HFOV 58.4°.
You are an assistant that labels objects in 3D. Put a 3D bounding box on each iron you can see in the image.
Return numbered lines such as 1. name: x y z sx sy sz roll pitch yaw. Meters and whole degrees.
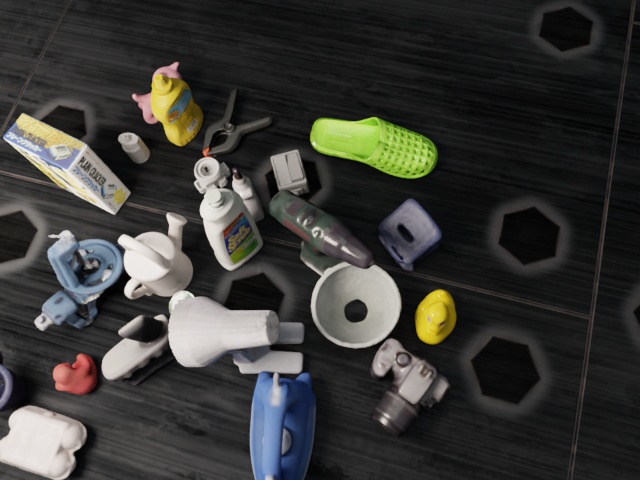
1. iron: -0.073 0.353 0.981 0.118 0.141 0.258 1 70 5

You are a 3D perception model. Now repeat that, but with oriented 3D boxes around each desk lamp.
1. desk lamp: -0.139 0.170 1.013 0.203 0.214 0.118 -1 70 4

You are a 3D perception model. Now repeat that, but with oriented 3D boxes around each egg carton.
1. egg carton: -0.505 0.368 1.046 0.150 0.069 0.107 13 72 9

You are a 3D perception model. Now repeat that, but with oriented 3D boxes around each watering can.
1. watering can: -0.315 0.029 1.088 0.101 0.194 0.173 7 71 7

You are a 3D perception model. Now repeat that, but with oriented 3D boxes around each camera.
1. camera: 0.141 0.267 1.017 0.143 0.101 0.137 34 76 15

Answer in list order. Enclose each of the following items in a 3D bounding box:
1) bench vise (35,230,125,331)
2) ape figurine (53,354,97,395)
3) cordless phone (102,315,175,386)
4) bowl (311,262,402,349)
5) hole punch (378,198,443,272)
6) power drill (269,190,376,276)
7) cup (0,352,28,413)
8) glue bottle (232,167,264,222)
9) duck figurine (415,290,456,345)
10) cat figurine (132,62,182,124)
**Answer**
1. bench vise: -0.452 0.077 1.067 0.121 0.220 0.207 16 72 10
2. ape figurine: -0.464 0.253 1.073 0.078 0.092 0.076 -35 71 -8
3. cordless phone: -0.344 0.189 1.037 0.148 0.185 0.094 -40 72 -10
4. bowl: 0.069 0.128 1.087 0.167 0.075 0.167 -1 70 4
5. hole punch: 0.174 -0.009 1.119 0.101 0.091 0.108 -35 71 -8
6. power drill: 0.010 0.004 1.064 0.229 0.208 0.076 36 77 15
7. cup: -0.596 0.270 1.075 0.091 0.095 0.118 -7 70 2
8. glue bottle: -0.149 -0.099 1.132 0.037 0.173 0.078 -25 70 -4
9. duck figurine: 0.218 0.138 1.066 0.077 0.086 0.105 19 73 11
10. cat figurine: -0.351 -0.331 1.261 0.128 0.118 0.067 -29 70 -6
